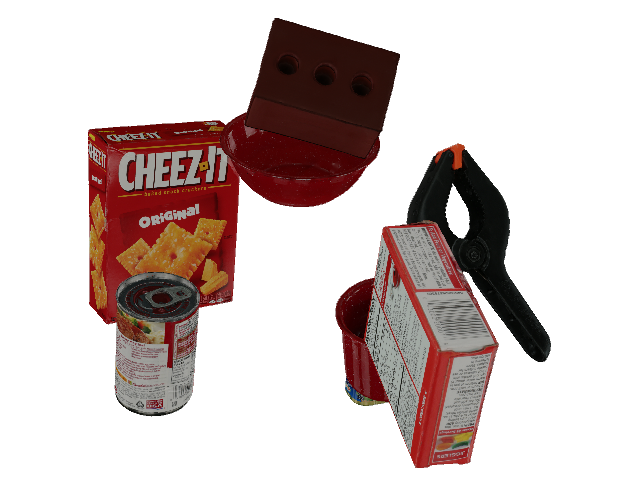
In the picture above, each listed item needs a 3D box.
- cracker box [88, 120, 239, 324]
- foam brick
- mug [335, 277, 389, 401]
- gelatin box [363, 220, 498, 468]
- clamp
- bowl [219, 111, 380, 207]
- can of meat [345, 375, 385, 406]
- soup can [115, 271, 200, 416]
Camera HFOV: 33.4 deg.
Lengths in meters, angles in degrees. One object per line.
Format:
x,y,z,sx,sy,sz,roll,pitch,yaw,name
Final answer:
-0.179,-0.022,1.225,0.163,0.214,0.072,-8,25,-30,cracker box
0.000,-0.088,0.628,0.078,0.053,0.051,15,-15,-3,foam brick
0.073,0.090,0.986,0.117,0.081,0.093,-20,42,-18,mug
0.048,0.046,0.487,0.030,0.073,0.089,-4,38,-13,gelatin box
0.095,0.019,0.771,0.120,0.171,0.039,-14,-3,-27,clamp
-0.022,-0.080,1.084,0.162,0.055,0.162,2,33,-2,bowl
0.082,0.155,1.339,0.102,0.084,0.057,-6,27,-21,can of meat
-0.137,0.087,0.888,0.068,0.102,0.068,6,31,-4,soup can
